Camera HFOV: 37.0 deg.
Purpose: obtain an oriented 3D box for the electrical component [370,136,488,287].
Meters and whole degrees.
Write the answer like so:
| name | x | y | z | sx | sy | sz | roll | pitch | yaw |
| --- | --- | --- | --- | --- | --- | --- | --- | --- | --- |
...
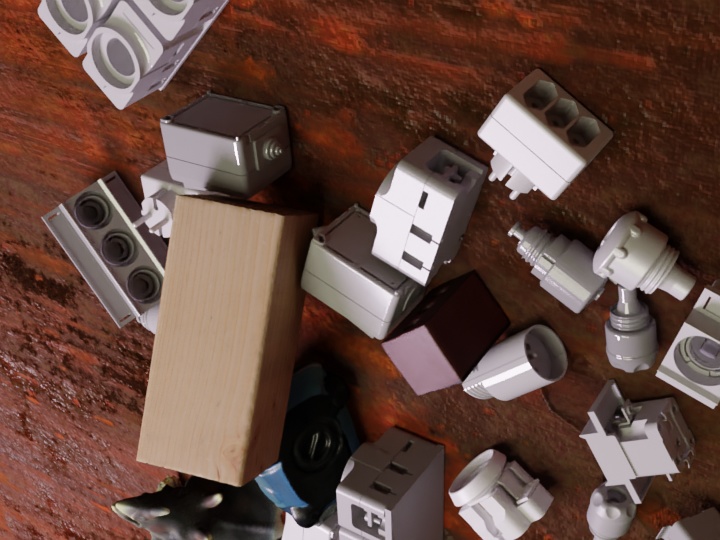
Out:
| name | x | y | z | sx | sy | sz | roll | pitch | yaw |
| --- | --- | --- | --- | --- | --- | --- | --- | --- | --- |
| electrical component | 0.045 | -0.044 | 0.768 | 0.056 | 0.050 | 0.089 | 32 | 135 | 17 |

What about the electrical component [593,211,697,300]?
| name | x | y | z | sx | sy | sz | roll | pitch | yaw |
| --- | --- | --- | --- | --- | --- | --- | --- | --- | --- |
| electrical component | 0.185 | -0.005 | 0.690 | 0.062 | 0.048 | 0.048 | 34 | 136 | 5 |

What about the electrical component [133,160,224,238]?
| name | x | y | z | sx | sy | sz | roll | pitch | yaw |
| --- | --- | --- | --- | --- | --- | --- | --- | --- | --- |
| electrical component | -0.158 | -0.053 | 0.907 | 0.066 | 0.077 | 0.047 | 17 | 129 | 29 |

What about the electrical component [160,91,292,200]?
| name | x | y | z | sx | sy | sz | roll | pitch | yaw |
| --- | --- | --- | --- | --- | --- | --- | --- | --- | --- |
| electrical component | -0.098 | -0.094 | 0.839 | 0.096 | 0.062 | 0.061 | 17 | 129 | 30 |

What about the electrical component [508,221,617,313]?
| name | x | y | z | sx | sy | sz | roll | pitch | yaw |
| --- | --- | --- | --- | --- | --- | --- | --- | --- | --- |
| electrical component | 0.135 | -0.005 | 0.731 | 0.078 | 0.040 | 0.040 | 39 | 137 | 10 |

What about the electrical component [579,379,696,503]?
| name | x | y | z | sx | sy | sz | roll | pitch | yaw |
| --- | --- | --- | --- | --- | --- | --- | --- | --- | --- |
| electrical component | 0.201 | 0.121 | 0.769 | 0.064 | 0.042 | 0.081 | -18 | 108 | 41 |

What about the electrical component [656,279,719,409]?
| name | x | y | z | sx | sy | sz | roll | pitch | yaw |
| --- | --- | --- | --- | --- | --- | --- | --- | --- | --- |
| electrical component | 0.224 | 0.042 | 0.676 | 0.042 | 0.064 | 0.081 | 31 | 135 | 16 |

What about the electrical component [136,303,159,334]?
| name | x | y | z | sx | sy | sz | roll | pitch | yaw |
| --- | --- | --- | --- | --- | --- | --- | --- | --- | --- |
| electrical component | -0.183 | 0.046 | 1.025 | 0.078 | 0.040 | 0.040 | 1 | 120 | 38 |

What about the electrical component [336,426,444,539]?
| name | x | y | z | sx | sy | sz | roll | pitch | yaw |
| --- | --- | --- | --- | --- | --- | --- | --- | --- | --- |
| electrical component | 0.025 | 0.225 | 0.950 | 0.062 | 0.089 | 0.150 | 19 | 130 | 28 |

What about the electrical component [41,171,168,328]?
| name | x | y | z | sx | sy | sz | roll | pitch | yaw |
| --- | --- | --- | --- | --- | --- | --- | --- | --- | --- |
| electrical component | -0.227 | -0.018 | 0.996 | 0.121 | 0.079 | 0.063 | 57 | 159 | -9 |

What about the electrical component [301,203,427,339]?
| name | x | y | z | sx | sy | sz | roll | pitch | yaw |
| --- | --- | --- | --- | --- | --- | --- | --- | --- | --- |
| electrical component | 0.000 | 0.000 | 0.828 | 0.096 | 0.062 | 0.061 | 33 | 135 | 16 |

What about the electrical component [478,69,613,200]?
| name | x | y | z | sx | sy | sz | roll | pitch | yaw |
| --- | --- | --- | --- | --- | --- | --- | --- | --- | --- |
| electrical component | 0.110 | -0.076 | 0.695 | 0.066 | 0.047 | 0.076 | 42 | 137 | 6 |

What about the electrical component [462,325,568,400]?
| name | x | y | z | sx | sy | sz | roll | pitch | yaw |
| --- | --- | --- | --- | --- | --- | --- | --- | --- | --- |
| electrical component | 0.111 | 0.074 | 0.806 | 0.043 | 0.043 | 0.081 | 53 | 137 | -5 |

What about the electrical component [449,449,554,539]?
| name | x | y | z | sx | sy | sz | roll | pitch | yaw |
| --- | --- | --- | --- | --- | --- | --- | --- | --- | --- |
| electrical component | 0.110 | 0.184 | 0.876 | 0.057 | 0.058 | 0.078 | 46 | 137 | -2 |

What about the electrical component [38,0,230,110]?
| name | x | y | z | sx | sy | sz | roll | pitch | yaw |
| --- | --- | --- | --- | --- | --- | --- | --- | --- | --- |
| electrical component | -0.164 | -0.215 | 0.806 | 0.105 | 0.060 | 0.186 | 50 | 137 | -2 |

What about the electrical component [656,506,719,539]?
| name | x | y | z | sx | sy | sz | roll | pitch | yaw |
| --- | --- | --- | --- | --- | --- | --- | --- | --- | --- |
| electrical component | 0.243 | 0.236 | 0.796 | 0.063 | 0.079 | 0.121 | 56 | 147 | 37 |

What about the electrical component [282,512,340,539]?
| name | x | y | z | sx | sy | sz | roll | pitch | yaw |
| --- | --- | --- | --- | --- | --- | --- | --- | --- | --- |
| electrical component | -0.037 | 0.249 | 1.039 | 0.061 | 0.062 | 0.096 | 25 | 133 | 23 |

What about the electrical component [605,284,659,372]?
| name | x | y | z | sx | sy | sz | roll | pitch | yaw |
| --- | --- | --- | --- | --- | --- | --- | --- | --- | --- |
| electrical component | 0.183 | 0.036 | 0.727 | 0.035 | 0.035 | 0.061 | 8 | 122 | 35 |

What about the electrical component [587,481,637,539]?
| name | x | y | z | sx | sy | sz | roll | pitch | yaw |
| --- | --- | --- | --- | --- | --- | --- | --- | --- | --- |
| electrical component | 0.193 | 0.193 | 0.833 | 0.035 | 0.035 | 0.061 | 26 | 135 | 23 |
